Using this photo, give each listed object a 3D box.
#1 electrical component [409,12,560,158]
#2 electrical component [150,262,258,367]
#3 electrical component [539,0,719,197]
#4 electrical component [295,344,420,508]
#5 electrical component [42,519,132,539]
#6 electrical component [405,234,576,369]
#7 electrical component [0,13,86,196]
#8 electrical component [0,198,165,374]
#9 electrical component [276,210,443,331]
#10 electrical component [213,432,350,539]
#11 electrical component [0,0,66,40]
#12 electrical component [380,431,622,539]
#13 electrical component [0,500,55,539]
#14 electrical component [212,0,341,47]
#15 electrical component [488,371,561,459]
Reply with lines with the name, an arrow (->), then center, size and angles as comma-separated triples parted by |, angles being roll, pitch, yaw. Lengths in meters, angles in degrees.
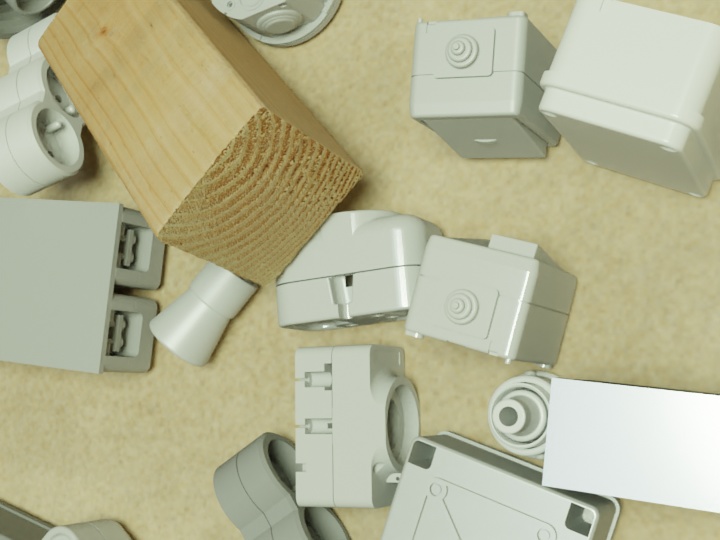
electrical component -> 0.068, -0.098, 0.579 | 0.062, 0.096, 0.061 | 2, 85, 26
electrical component -> -0.095, 0.022, 0.674 | 0.044, 0.044, 0.065 | 42, 97, 23
electrical component -> 0.142, -0.083, 0.534 | 0.078, 0.113, 0.057 | 22, 90, 26
electrical component -> -0.001, 0.089, 0.615 | 0.056, 0.050, 0.089 | -4, 82, 25
electrical component -> -0.156, 0.204, 0.670 | 0.095, 0.059, 0.053 | 44, 103, 23
electrical component -> 0.069, 0.013, 0.565 | 0.062, 0.096, 0.061 | 15, 90, 27
electrical component -> -0.225, -0.106, 0.721 | 0.074, 0.052, 0.138 | -21, 48, 22
electrical component -> -0.224, 0.008, 0.725 | 0.186, 0.060, 0.105 | 4, 86, 26
electrical component -> 0.000, 0.000, 0.623 | 0.095, 0.054, 0.059 | -9, 80, 24
electrical component -> -0.047, 0.172, 0.626 | 0.074, 0.052, 0.138 | -38, 70, 17
electrical component -> -0.237, -0.208, 0.734 | 0.060, 0.108, 0.108 | 45, 103, 16
electrical component -> 0.068, 0.154, 0.571 | 0.109, 0.056, 0.108 | 19, 92, 26
electrical component -> -0.259, 0.213, 0.719 | 0.109, 0.056, 0.108 | 16, 91, 26
electrical component -> -0.054, -0.184, 0.673 | 0.080, 0.051, 0.080 | -3, 83, 25
electrical component -> 0.088, 0.077, 0.568 | 0.048, 0.062, 0.048 | -3, 83, 25
